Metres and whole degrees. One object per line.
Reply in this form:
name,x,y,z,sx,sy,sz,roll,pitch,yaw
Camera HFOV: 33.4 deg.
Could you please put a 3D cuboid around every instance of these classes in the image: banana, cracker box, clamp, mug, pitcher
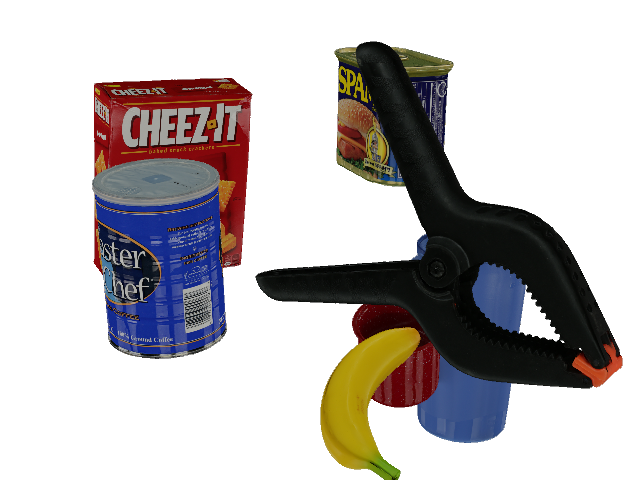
banana,0.038,0.125,0.863,0.069,0.037,0.197,21,32,-1
cracker box,-0.166,-0.067,1.192,0.163,0.214,0.072,-7,26,-27
clamp,0.068,0.001,0.565,0.210,0.165,0.036,29,26,25
mug,0.089,0.109,1.084,0.117,0.081,0.093,-27,42,-29
pitcher,0.167,0.115,1.275,0.149,0.243,0.145,5,18,12

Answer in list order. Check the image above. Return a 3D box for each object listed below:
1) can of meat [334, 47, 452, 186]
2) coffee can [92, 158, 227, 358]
can of meat,0.049,-0.089,0.754,0.057,0.084,0.102,-6,19,-21
coffee can,-0.132,0.013,0.890,0.103,0.140,0.103,-1,22,0
